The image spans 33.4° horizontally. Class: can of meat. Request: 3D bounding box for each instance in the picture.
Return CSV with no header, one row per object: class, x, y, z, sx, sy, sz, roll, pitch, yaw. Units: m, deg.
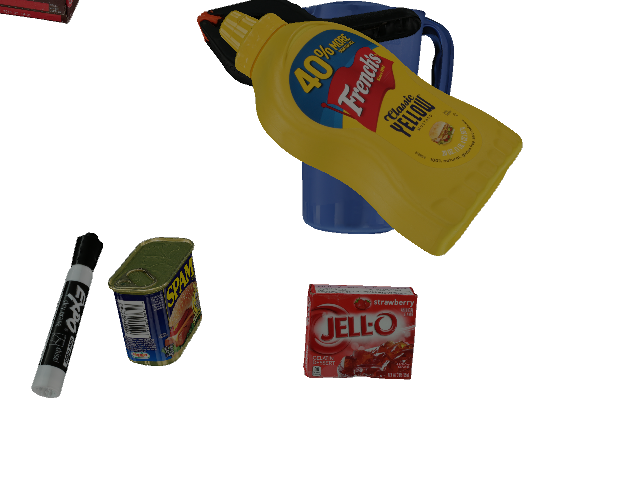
can of meat,-0.151,0.057,1.001,0.057,0.084,0.102,2,27,14

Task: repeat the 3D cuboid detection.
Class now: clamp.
clamp,-0.010,-0.153,0.823,0.172,0.120,0.039,27,-29,20

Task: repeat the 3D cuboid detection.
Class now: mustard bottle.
mustard bottle,0.020,-0.078,0.639,0.192,0.096,0.058,35,-34,8

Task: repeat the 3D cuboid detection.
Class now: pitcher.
pitcher,0.050,-0.133,1.153,0.149,0.243,0.144,7,11,25

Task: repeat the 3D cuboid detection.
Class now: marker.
marker,-0.169,0.047,0.719,0.020,0.121,0.020,7,-32,4

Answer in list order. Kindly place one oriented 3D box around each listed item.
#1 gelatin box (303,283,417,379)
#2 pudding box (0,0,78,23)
gelatin box,0.032,0.075,0.877,0.089,0.073,0.030,2,13,-5
pudding box,-0.240,-0.225,0.880,0.090,0.039,0.113,8,37,-5
